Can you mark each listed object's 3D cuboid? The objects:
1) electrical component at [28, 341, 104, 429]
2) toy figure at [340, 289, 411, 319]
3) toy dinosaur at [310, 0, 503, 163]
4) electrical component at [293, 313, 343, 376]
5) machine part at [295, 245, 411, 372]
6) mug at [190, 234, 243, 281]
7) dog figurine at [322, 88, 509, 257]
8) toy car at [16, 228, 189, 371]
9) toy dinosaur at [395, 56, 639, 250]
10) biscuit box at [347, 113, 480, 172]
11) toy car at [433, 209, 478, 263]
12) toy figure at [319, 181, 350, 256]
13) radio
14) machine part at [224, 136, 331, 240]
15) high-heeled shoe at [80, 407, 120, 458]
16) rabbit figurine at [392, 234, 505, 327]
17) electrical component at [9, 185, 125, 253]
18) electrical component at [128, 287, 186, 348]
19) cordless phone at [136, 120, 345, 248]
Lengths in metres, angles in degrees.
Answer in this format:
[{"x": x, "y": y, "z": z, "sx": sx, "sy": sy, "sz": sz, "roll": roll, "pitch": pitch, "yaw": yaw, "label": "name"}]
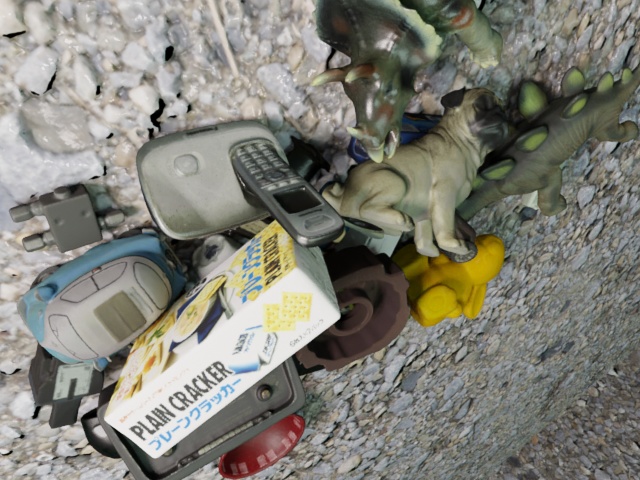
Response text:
[{"x": -0.284, "y": 0.153, "z": 0.606, "sx": 0.075, "sy": 0.048, "sz": 0.119, "roll": -5, "pitch": 129, "yaw": -37, "label": "electrical component"}, {"x": 0.093, "y": 0.104, "z": 0.842, "sx": 0.082, "sy": 0.089, "sz": 0.179, "roll": -37, "pitch": 139, "yaw": -15, "label": "toy figure"}, {"x": 0.132, "y": -0.267, "z": 0.475, "sx": 0.192, "sy": 0.131, "sz": 0.404, "roll": 6, "pitch": 127, "yaw": -48, "label": "toy dinosaur"}, {"x": -0.022, "y": 0.148, "z": 0.813, "sx": 0.134, "sy": 0.058, "sz": 0.114, "roll": -9, "pitch": 133, "yaw": -33, "label": "electrical component"}, {"x": 0.033, "y": 0.088, "z": 0.693, "sx": 0.179, "sy": 0.056, "sz": 0.179, "roll": -15, "pitch": 131, "yaw": -19, "label": "machine part"}, {"x": -0.111, "y": 0.049, "z": 0.636, "sx": 0.109, "sy": 0.081, "sz": 0.107, "roll": -38, "pitch": 132, "yaw": -2, "label": "mug"}, {"x": 0.107, "y": -0.092, "z": 0.593, "sx": 0.172, "sy": 0.121, "sz": 0.190, "roll": 19, "pitch": 82, "yaw": -21, "label": "dog figurine"}, {"x": -0.204, "y": 0.064, "z": 0.527, "sx": 0.162, "sy": 0.103, "sz": 0.109, "roll": -32, "pitch": 117, "yaw": -13, "label": "toy car"}, {"x": 0.315, "y": -0.126, "z": 0.809, "sx": 0.198, "sy": 0.105, "sz": 0.471, "roll": 27, "pitch": 111, "yaw": -42, "label": "toy dinosaur"}, {"x": 0.131, "y": -0.121, "z": 0.686, "sx": 0.202, "sy": 0.059, "sz": 0.062, "roll": -6, "pitch": 129, "yaw": -36, "label": "biscuit box"}, {"x": 0.141, "y": -0.039, "z": 0.715, "sx": 0.202, "sy": 0.089, "sz": 0.053, "roll": 30, "pitch": 124, "yaw": -33, "label": "toy car"}, {"x": -0.001, "y": -0.003, "z": 0.687, "sx": 0.058, "sy": 0.064, "sz": 0.154, "roll": 19, "pitch": 123, "yaw": -9, "label": "toy figure"}, {"x": -0.140, "y": 0.195, "z": 0.666, "sx": 0.230, "sy": 0.073, "sz": 0.131, "roll": -25, "pitch": 103, "yaw": -16, "label": "radio"}, {"x": -0.046, "y": -0.051, "z": 0.624, "sx": 0.084, "sy": 0.039, "sz": 0.139, "roll": 24, "pitch": 111, "yaw": -40, "label": "machine part"}, {"x": -0.193, "y": 0.192, "z": 0.727, "sx": 0.145, "sy": 0.086, "sz": 0.249, "roll": 42, "pitch": 76, "yaw": -21, "label": "high-heeled shoe"}, {"x": 0.214, "y": 0.063, "z": 0.831, "sx": 0.173, "sy": 0.122, "sz": 0.162, "roll": -35, "pitch": 139, "yaw": -3, "label": "rabbit figurine"}, {"x": -0.234, "y": -0.022, "z": 0.505, "sx": 0.094, "sy": 0.021, "sz": 0.063, "roll": -19, "pitch": 136, "yaw": -25, "label": "electrical component"}, {"x": -0.191, "y": 0.094, "z": 0.636, "sx": 0.078, "sy": 0.045, "sz": 0.102, "roll": -49, "pitch": 155, "yaw": -40, "label": "electrical component"}, {"x": -0.075, "y": -0.033, "z": 0.495, "sx": 0.146, "sy": 0.184, "sz": 0.088, "roll": -18, "pitch": 131, "yaw": -27, "label": "cordless phone"}]
